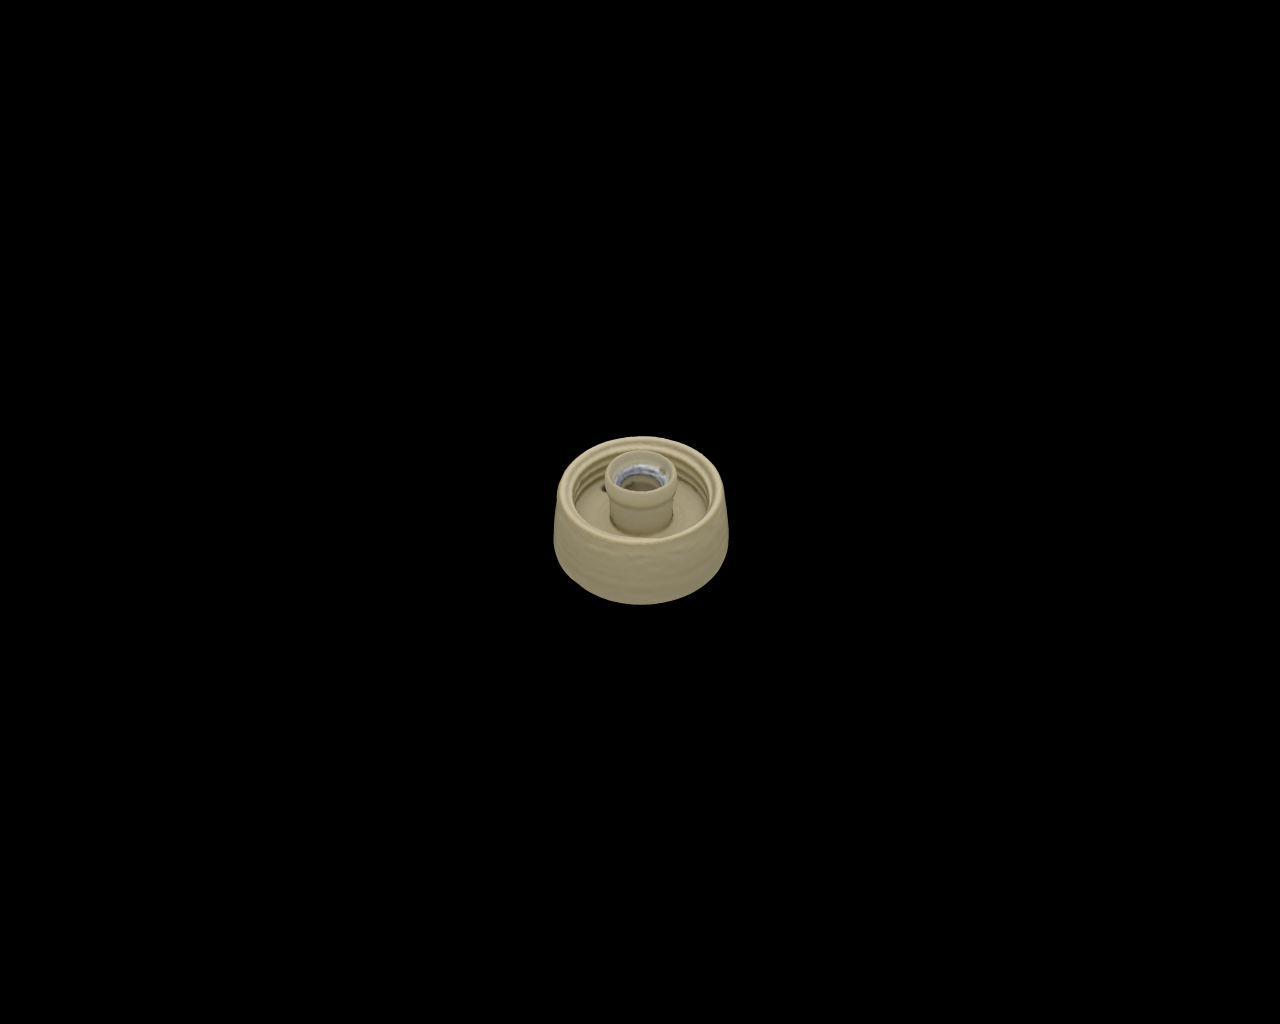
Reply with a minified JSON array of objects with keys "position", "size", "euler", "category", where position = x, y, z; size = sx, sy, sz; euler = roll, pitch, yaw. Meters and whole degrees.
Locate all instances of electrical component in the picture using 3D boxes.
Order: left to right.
[{"position":[0.001,-0.003,0.650],"size":[0.108,0.060,0.108],"euler":[0,43,0],"category":"electrical component"}]
